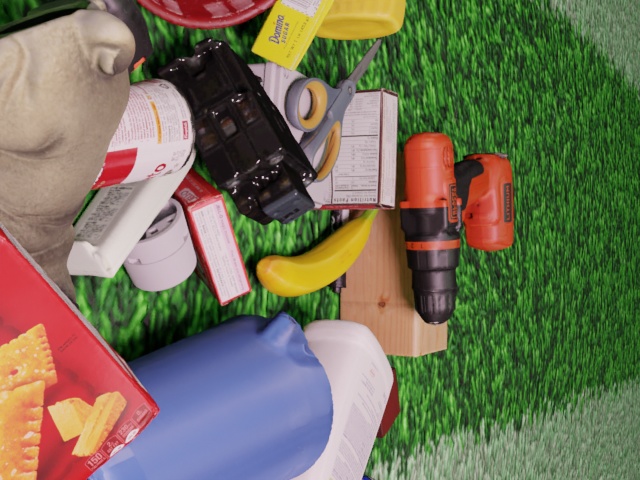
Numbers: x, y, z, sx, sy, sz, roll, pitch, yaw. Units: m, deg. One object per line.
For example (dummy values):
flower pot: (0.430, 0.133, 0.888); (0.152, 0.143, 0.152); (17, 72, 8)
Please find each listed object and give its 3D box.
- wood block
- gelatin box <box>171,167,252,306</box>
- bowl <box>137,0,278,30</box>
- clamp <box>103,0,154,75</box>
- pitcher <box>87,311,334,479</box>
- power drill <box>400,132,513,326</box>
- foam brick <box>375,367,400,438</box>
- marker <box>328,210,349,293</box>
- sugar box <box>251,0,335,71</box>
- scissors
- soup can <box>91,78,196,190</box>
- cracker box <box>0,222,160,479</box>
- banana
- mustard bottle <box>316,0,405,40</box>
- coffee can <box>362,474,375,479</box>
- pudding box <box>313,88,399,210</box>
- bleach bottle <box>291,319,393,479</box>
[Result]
wood block: (0.078, 0.013, 1.119); (0.090, 0.091, 0.206); (-1, 93, -62)
gelatin box: (-0.088, -0.005, 0.809); (0.030, 0.073, 0.089); (-25, 122, -15)
bowl: (-0.084, -0.238, 0.773); (0.162, 0.055, 0.162); (-13, 124, -20)
clamp: (-0.158, -0.173, 0.615); (0.036, 0.165, 0.210); (-44, 153, -8)
pitcher: (-0.108, 0.146, 0.733); (0.242, 0.145, 0.149); (-14, 91, -59)
power drill: (0.140, -0.017, 1.073); (0.187, 0.057, 0.184); (-12, 101, -62)
foam brick: (0.033, 0.157, 1.050); (0.051, 0.078, 0.053); (-44, 129, -56)
marker: (0.020, -0.007, 1.081); (0.020, 0.020, 0.121); (9, 83, -63)
sugar box: (-0.008, -0.229, 0.903); (0.093, 0.048, 0.176); (-57, -165, 38)
scissors: (0.013, -0.140, 0.937); (0.096, 0.016, 0.201); (60, 40, -45)
soup can: (-0.139, -0.068, 0.685); (0.102, 0.069, 0.068); (-16, 105, -48)
cracker box: (-0.196, 0.069, 0.516); (0.164, 0.072, 0.213); (-41, 137, -11)
banana: (-0.006, 0.017, 1.002); (0.197, 0.037, 0.070); (-32, 134, -52)
mustard bottle: (0.041, -0.291, 1.026); (0.058, 0.096, 0.191); (31, 63, -60)
coffee can: (0.004, 0.282, 0.968); (0.140, 0.103, 0.103); (-18, 107, -62)
pudding box: (0.026, -0.084, 1.011); (0.039, 0.090, 0.113); (4, 87, -62)
bleach bottle: (-0.006, 0.193, 0.862); (0.102, 0.068, 0.250); (61, 38, -43)
